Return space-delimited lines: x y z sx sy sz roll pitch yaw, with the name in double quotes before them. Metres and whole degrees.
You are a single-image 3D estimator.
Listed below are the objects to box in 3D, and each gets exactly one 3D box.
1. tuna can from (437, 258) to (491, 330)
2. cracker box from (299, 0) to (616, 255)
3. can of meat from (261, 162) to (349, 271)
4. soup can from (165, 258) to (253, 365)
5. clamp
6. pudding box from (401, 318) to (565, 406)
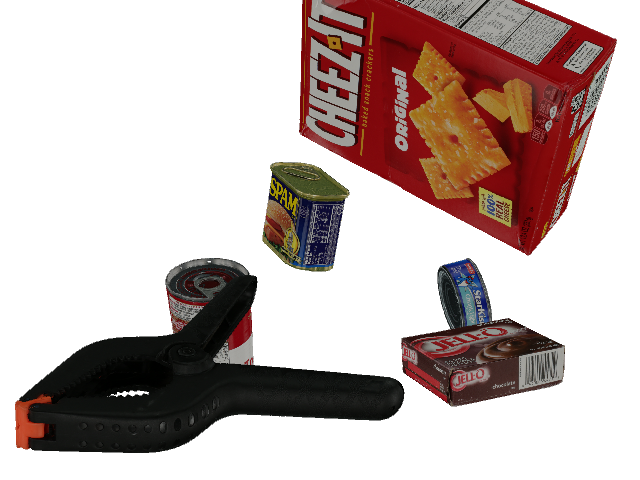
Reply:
"tuna can" 0.157 0.065 1.175 0.033 0.086 0.086 -14 2 -7
"cracker box" 0.087 -0.106 0.773 0.214 0.164 0.072 29 54 21
"can of meat" -0.018 -0.025 1.094 0.057 0.084 0.102 -1 23 -26
"soup can" -0.090 0.075 0.879 0.068 0.102 0.068 -1 27 0
"clamp" -0.079 0.074 0.623 0.209 0.036 0.165 -9 27 -29
"pudding box" 0.138 0.102 0.916 0.113 0.039 0.090 -6 15 -21
